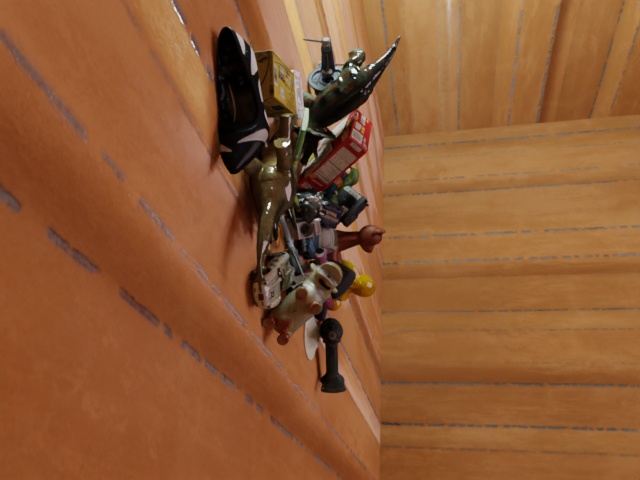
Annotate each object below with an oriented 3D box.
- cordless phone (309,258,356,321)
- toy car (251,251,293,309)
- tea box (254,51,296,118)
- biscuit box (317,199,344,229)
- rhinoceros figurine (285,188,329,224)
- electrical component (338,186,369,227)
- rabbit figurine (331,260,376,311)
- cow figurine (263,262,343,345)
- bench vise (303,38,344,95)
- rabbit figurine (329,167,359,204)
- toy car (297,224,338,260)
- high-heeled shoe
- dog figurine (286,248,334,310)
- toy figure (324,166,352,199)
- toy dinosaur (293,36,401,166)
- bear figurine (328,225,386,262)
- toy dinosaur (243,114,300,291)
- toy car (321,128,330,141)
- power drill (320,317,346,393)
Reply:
[{"bbox_3d":[0.023,0.152,1.497,0.147,0.089,0.184,27,-66,55],"label":"cordless phone"},{"bbox_3d":[-0.094,0.080,1.112,0.202,0.056,0.073,-53,139,-71],"label":"toy car"},{"bbox_3d":[-0.104,-0.323,1.130,0.169,0.068,0.098,6,82,-79],"label":"tea box"},{"bbox_3d":[0.016,-0.080,1.481,0.203,0.063,0.059,-120,-128,-79],"label":"biscuit box"},{"bbox_3d":[-0.032,-0.082,1.309,0.190,0.112,0.073,-76,163,-76],"label":"rhinoceros figurine"},{"bbox_3d":[0.074,-0.109,1.744,0.115,0.134,0.058,44,-7,29],"label":"electrical component"},{"bbox_3d":[0.083,0.130,1.645,0.162,0.173,0.122,79,18,-49],"label":"rabbit figurine"},{"bbox_3d":[-0.027,0.124,1.146,0.085,0.195,0.127,45,8,-4],"label":"cow figurine"},{"bbox_3d":[0.024,-0.521,1.638,0.240,0.129,0.224,83,13,-55],"label":"bench vise"},{"bbox_3d":[0.039,-0.154,1.656,0.159,0.121,0.170,4,99,-74],"label":"rabbit figurine"},{"bbox_3d":[-0.003,-0.004,1.446,0.161,0.103,0.109,41,47,-76],"label":"toy car"},{"bbox_3d":[-0.145,-0.240,0.908,0.145,0.086,0.249,68,18,-49],"label":"high-heeled shoe"},{"bbox_3d":[-0.018,0.128,1.331,0.219,0.109,0.192,78,7,-46],"label":"dog figurine"},{"bbox_3d":[0.042,-0.179,1.545,0.057,0.064,0.154,44,49,-14],"label":"toy figure"},{"bbox_3d":[0.056,-0.360,1.361,0.131,0.405,0.192,35,25,-37],"label":"toy dinosaur"},{"bbox_3d":[0.119,0.016,1.776,0.120,0.196,0.131,-19,107,-80],"label":"bear figurine"},{"bbox_3d":[-0.090,-0.107,1.058,0.472,0.105,0.198,-78,161,-52],"label":"toy dinosaur"},{"bbox_3d":[0.026,-0.299,1.601,0.202,0.053,0.089,43,16,-33],"label":"toy car"},{"bbox_3d":[0.032,0.327,1.539,0.232,0.086,0.207,-108,-170,-84],"label":"power drill"}]
